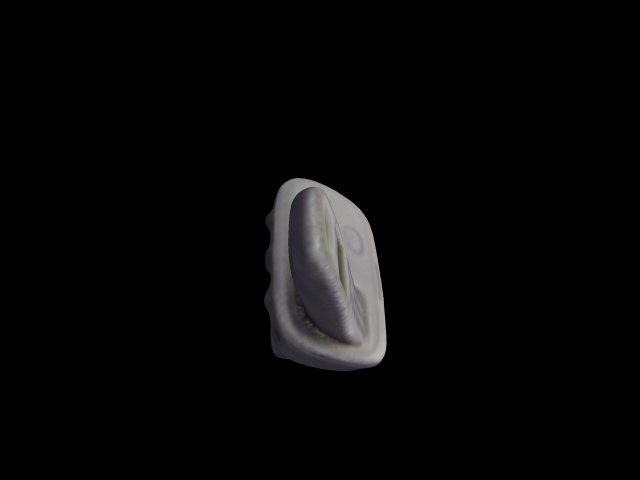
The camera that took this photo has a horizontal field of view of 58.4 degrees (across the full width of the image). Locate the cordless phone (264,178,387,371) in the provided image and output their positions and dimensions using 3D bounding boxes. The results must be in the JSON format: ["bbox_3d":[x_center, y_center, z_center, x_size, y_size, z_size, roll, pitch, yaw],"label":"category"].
[{"bbox_3d":[0.004,0.001,0.400,0.094,0.185,0.147,-5,59,-3],"label":"cordless phone"}]
